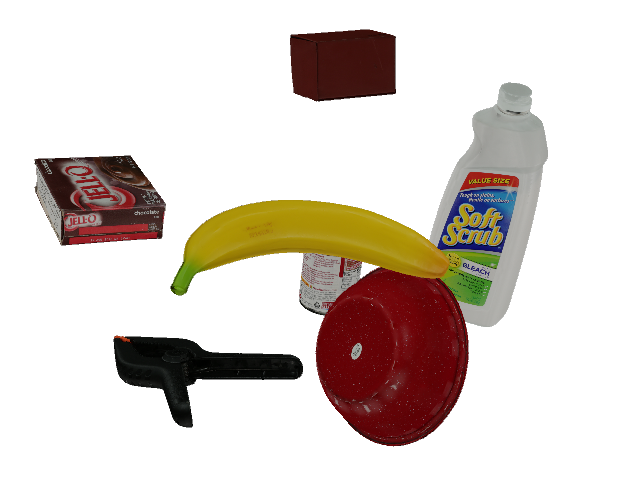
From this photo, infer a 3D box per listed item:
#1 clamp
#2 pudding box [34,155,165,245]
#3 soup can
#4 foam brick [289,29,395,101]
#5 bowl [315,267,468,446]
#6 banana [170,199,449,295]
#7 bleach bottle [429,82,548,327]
[{"bbox_3d":[-0.146,0.134,1.085,0.210,0.036,0.164,9,17,33],"label":"clamp"},{"bbox_3d":[-0.196,-0.037,0.936,0.089,0.039,0.114,-4,26,-26],"label":"pudding box"},{"bbox_3d":[0.013,0.025,1.199,0.068,0.102,0.068,5,27,-3],"label":"soup can"},{"bbox_3d":[0.020,-0.151,0.915,0.078,0.051,0.053,-9,20,-24],"label":"foam brick"},{"bbox_3d":[0.048,0.096,0.925,0.162,0.162,0.055,0,-8,44],"label":"bowl"},{"bbox_3d":[-0.010,0.003,0.739,0.197,0.069,0.037,-4,-24,-15],"label":"banana"},{"bbox_3d":[0.160,-0.038,1.046,0.103,0.251,0.068,22,37,21],"label":"bleach bottle"}]
